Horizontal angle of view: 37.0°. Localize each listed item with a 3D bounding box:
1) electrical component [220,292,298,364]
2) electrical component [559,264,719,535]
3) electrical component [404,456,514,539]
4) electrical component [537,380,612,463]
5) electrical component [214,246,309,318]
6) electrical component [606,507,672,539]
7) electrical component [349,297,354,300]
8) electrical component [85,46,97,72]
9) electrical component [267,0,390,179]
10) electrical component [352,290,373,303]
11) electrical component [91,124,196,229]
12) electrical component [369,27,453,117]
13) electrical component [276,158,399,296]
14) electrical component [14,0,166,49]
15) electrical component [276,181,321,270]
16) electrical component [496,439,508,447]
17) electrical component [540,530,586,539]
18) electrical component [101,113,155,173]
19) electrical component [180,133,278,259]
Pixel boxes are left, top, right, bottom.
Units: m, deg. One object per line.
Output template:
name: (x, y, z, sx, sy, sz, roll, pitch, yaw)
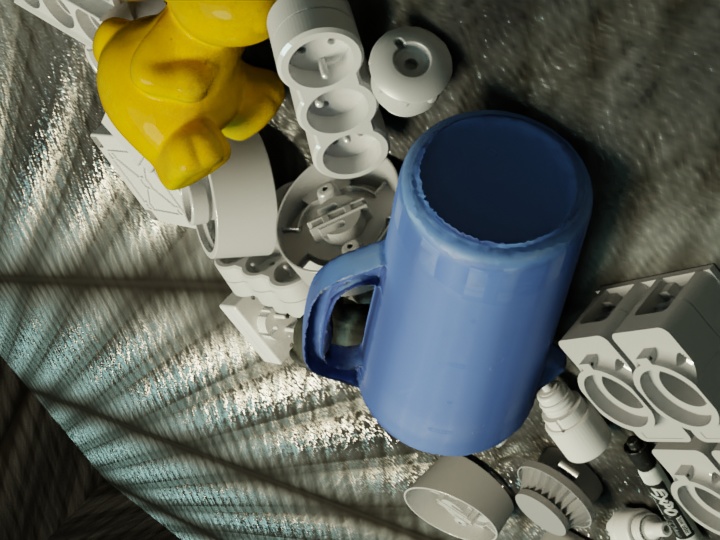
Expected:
electrical component: (-0.090, 0.053, 1.111, 0.083, 0.047, 0.076, 53, 155, -22)
electrical component: (0.218, 0.092, 0.653, 0.186, 0.060, 0.105, 48, 157, -11)
electrical component: (0.102, 0.233, 1.085, 0.099, 0.064, 0.099, 36, 156, 18)
electrical component: (0.157, 0.110, 0.811, 0.078, 0.040, 0.040, 52, 156, -20)
electrical component: (-0.073, 0.015, 1.010, 0.138, 0.052, 0.073, 17, 146, 47)
electrical component: (0.230, 0.211, 0.874, 0.035, 0.035, 0.061, 46, 154, -7)
electrical component: (0.009, 0.063, 0.972, 0.081, 0.042, 0.064, 45, 159, -2)
electrical component: (-0.190, -0.177, 0.875, 0.055, 0.047, 0.055, 36, 156, 18)
electrical component: (-0.021, -0.127, 0.680, 0.138, 0.052, 0.073, 69, -175, -56)
electrical component: (0.000, 0.000, 0.880, 0.044, 0.044, 0.065, 21, 154, 42)
electrical component: (-0.176, -0.096, 0.981, 0.109, 0.056, 0.108, 12, 142, 51)
electrical component: (0.028, -0.111, 0.638, 0.048, 0.048, 0.062, 41, 166, 7)
electrical component: (-0.012, -0.033, 0.773, 0.099, 0.099, 0.064, 29, 160, 32)
electrical component: (-0.210, -0.215, 0.820, 0.121, 0.063, 0.078, 32, 155, 26)
electrical component: (-0.057, -0.040, 0.901, 0.079, 0.043, 0.077, 28, 153, 34)
electrical component: (0.102, 0.126, 0.928, 0.062, 0.043, 0.043, 43, 157, -3)
electrical component: (0.200, 0.294, 1.044, 0.059, 0.053, 0.095, 25, 151, 37)
electrical component: (-0.152, -0.131, 0.853, 0.057, 0.078, 0.113, 49, 157, -6)
electrical component: (-0.111, -0.060, 0.868, 0.108, 0.060, 0.108, 170, 90, -71)
